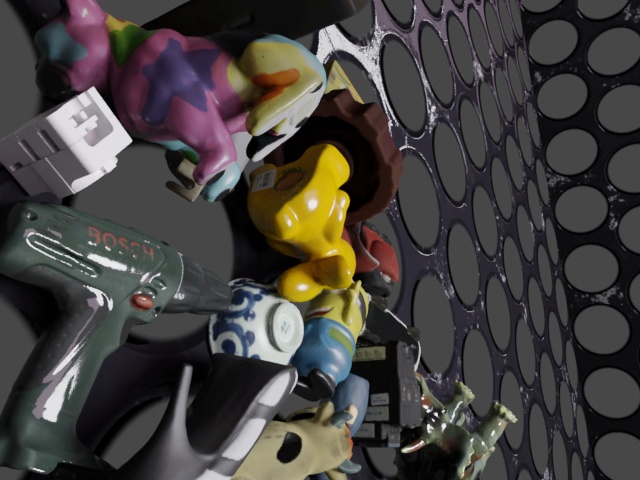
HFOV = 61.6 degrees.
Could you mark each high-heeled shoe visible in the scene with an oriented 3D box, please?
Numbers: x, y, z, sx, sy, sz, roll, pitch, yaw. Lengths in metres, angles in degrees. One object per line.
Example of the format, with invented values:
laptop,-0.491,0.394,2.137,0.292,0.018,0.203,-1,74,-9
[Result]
high-heeled shoe,-0.080,0.171,0.446,0.248,0.086,0.145,35,63,-69

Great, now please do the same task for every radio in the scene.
radio,-0.059,-0.235,0.546,0.073,0.230,0.131,65,32,-26

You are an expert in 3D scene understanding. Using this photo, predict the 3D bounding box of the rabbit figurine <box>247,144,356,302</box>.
rabbit figurine,-0.001,-0.002,0.629,0.162,0.122,0.173,-99,166,-49

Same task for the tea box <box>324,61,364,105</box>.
tea box,0.018,-0.155,0.757,0.169,0.098,0.068,50,43,-40

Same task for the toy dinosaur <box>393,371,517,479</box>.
toy dinosaur,0.197,0.346,0.853,0.192,0.131,0.404,-38,141,-20

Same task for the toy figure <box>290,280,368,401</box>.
toy figure,0.011,0.121,0.682,0.180,0.082,0.089,-73,157,-47

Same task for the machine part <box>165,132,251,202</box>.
machine part,-0.098,-0.130,0.592,0.079,0.079,0.243,54,40,-33

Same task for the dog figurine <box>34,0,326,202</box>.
dog figurine,-0.127,-0.151,0.458,0.219,0.191,0.108,47,-4,-2

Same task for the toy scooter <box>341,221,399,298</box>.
toy scooter,0.057,-0.001,0.794,0.183,0.075,0.135,36,51,-40

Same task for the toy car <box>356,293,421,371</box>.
toy car,0.100,0.148,0.830,0.201,0.056,0.073,42,53,-41

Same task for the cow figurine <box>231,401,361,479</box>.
cow figurine,-0.047,0.212,0.525,0.195,0.127,0.085,-7,90,-54

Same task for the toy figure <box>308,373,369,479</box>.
toy figure,0.018,0.242,0.666,0.064,0.058,0.154,58,49,-68

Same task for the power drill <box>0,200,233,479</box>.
power drill,-0.165,0.086,0.428,0.231,0.086,0.207,40,54,-45

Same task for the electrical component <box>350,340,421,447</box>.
electrical component,0.072,0.205,0.716,0.058,0.115,0.134,23,63,-47

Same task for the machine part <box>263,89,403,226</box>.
machine part,0.017,-0.101,0.676,0.179,0.179,0.056,65,34,-21
